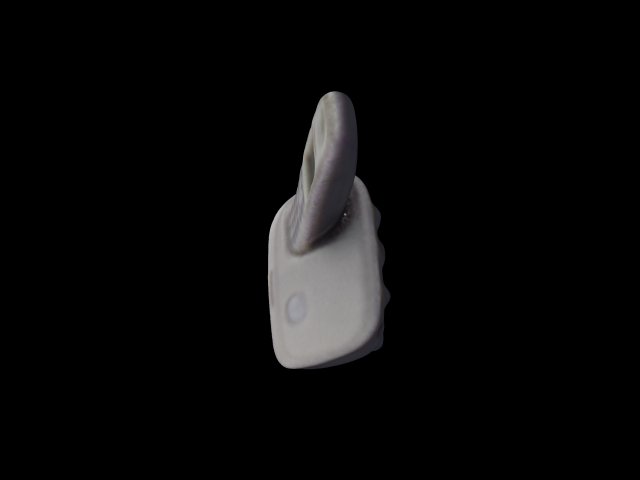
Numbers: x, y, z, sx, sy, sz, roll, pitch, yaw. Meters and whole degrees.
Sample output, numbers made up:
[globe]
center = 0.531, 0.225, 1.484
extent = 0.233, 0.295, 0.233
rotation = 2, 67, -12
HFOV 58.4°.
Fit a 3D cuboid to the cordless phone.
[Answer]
[cordless phone]
center = 0.004, 0.001, 0.400
extent = 0.094, 0.185, 0.147
rotation = -6, 63, -3
